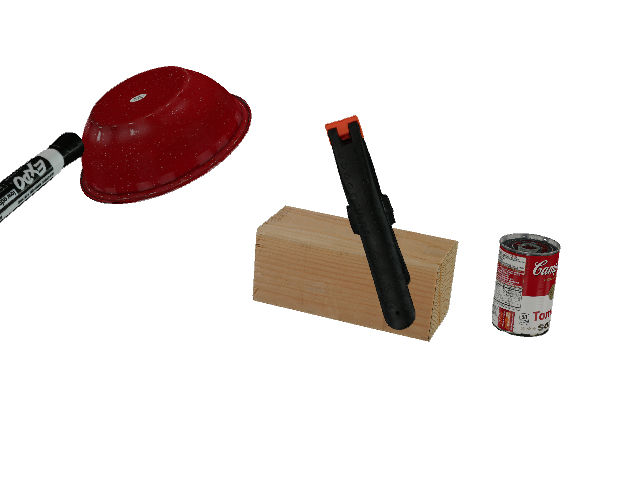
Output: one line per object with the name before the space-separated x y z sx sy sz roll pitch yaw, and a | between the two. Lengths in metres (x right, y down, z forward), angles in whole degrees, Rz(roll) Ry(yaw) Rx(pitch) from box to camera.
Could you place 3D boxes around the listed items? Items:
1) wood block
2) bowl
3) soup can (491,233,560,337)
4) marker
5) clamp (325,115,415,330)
wood block | 0.037 0.034 1.187 0.206 0.091 0.090 12 24 17
bowl | -0.143 -0.101 0.908 0.162 0.055 0.162 -17 35 12
soup can | 0.233 0.051 1.216 0.068 0.102 0.068 3 19 -1
marker | -0.181 -0.036 0.656 0.020 0.020 0.121 0 29 23
clamp | 0.043 -0.012 0.860 0.039 0.171 0.120 -22 21 2
